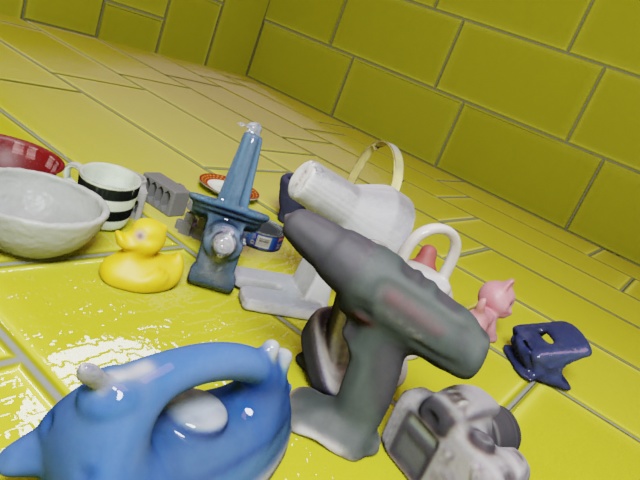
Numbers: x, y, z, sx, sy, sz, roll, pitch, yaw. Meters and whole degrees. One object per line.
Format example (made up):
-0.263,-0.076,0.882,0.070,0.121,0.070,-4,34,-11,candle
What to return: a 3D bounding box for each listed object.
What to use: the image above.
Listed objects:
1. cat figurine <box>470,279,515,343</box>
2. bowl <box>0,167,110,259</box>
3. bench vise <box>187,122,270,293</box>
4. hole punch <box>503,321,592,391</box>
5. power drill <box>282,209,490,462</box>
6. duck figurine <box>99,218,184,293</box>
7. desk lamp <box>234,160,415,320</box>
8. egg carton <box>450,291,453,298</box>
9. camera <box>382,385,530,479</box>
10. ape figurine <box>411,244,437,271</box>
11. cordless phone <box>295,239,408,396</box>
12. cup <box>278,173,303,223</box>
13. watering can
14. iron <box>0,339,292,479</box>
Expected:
0.286,0.112,0.969,0.067,0.118,0.128,33,21,31,cat figurine
-0.351,-0.024,0.700,0.167,0.075,0.167,20,18,-7,bowl
-0.112,-0.048,0.805,0.122,0.220,0.206,11,21,-30,bench vise
0.365,0.175,0.924,0.101,0.091,0.108,19,18,-9,hole punch
0.037,0.102,0.570,0.229,0.208,0.076,24,18,6,power drill
-0.218,0.014,0.725,0.105,0.086,0.077,7,24,-39,duck figurine
0.007,0.003,0.809,0.204,0.213,0.117,12,21,-28,desk lamp
0.147,0.087,0.961,0.151,0.069,0.107,10,21,-31,egg carton
0.161,0.208,0.585,0.137,0.101,0.142,7,24,-39,camera
0.194,0.052,1.078,0.077,0.092,0.076,28,19,18,ape figurine
0.061,0.089,0.673,0.148,0.185,0.093,3,26,-44,cordless phone
-0.053,-0.082,1.168,0.092,0.095,0.117,12,21,-27,cup
0.130,0.060,0.818,0.101,0.194,0.172,3,26,-44,watering can
-0.092,0.133,0.445,0.118,0.141,0.259,34,22,33,iron
